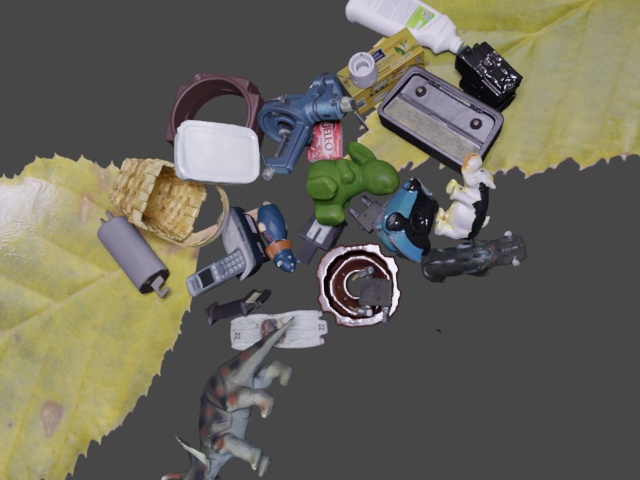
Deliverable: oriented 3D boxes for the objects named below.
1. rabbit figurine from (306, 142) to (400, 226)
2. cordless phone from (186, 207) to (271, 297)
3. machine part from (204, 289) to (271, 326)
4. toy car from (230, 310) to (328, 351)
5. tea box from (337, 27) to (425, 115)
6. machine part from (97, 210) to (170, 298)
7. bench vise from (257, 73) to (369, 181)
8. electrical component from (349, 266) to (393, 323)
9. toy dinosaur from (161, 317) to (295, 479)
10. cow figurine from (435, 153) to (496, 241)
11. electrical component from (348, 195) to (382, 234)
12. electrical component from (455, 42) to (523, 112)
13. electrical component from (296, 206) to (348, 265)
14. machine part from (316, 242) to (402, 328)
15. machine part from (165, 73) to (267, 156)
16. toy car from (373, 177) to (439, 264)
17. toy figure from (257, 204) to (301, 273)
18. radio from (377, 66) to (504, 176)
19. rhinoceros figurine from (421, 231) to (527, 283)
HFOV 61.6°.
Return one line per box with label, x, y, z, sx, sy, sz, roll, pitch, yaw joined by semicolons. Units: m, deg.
rabbit figurine;0.072;-0.113;1.054;0.170;0.121;0.159;-6;38;13
cordless phone;-0.211;0.029;1.127;0.184;0.088;0.146;-28;75;11
machine part;-0.169;0.136;1.106;0.139;0.084;0.039;-18;107;18
toy car;-0.084;0.183;1.081;0.202;0.056;0.073;-6;78;12
tea box;0.128;-0.345;1.109;0.170;0.098;0.068;-33;75;4
machine part;-0.408;0.031;1.172;0.079;0.079;0.243;-43;75;2
bench vise;-0.041;-0.216;1.068;0.224;0.128;0.240;10;63;25
electrical component;0.097;0.101;1.006;0.078;0.045;0.102;7;83;13
toy dinosaur;-0.174;0.326;1.038;0.192;0.131;0.404;13;82;13
cow figurine;0.285;-0.076;1.007;0.098;0.068;0.167;19;122;1
electrical component;0.106;-0.045;1.098;0.063;0.021;0.094;-44;75;2
electrical component;0.322;-0.318;1.051;0.058;0.114;0.134;-40;74;-1
electrical component;-0.002;-0.003;1.101;0.075;0.047;0.119;26;87;16
machine part;0.078;0.090;1.063;0.179;0.056;0.179;-2;80;11
machine part;-0.225;-0.256;1.179;0.202;0.087;0.201;12;83;16
toy car;0.154;-0.037;1.026;0.103;0.109;0.161;-10;52;46
toy figure;-0.087;0.000;1.114;0.064;0.057;0.154;-15;72;-13
radio;0.242;-0.238;1.075;0.230;0.073;0.131;36;90;15
rhinoceros figurine;0.283;0.030;0.999;0.190;0.112;0.073;-12;75;18
